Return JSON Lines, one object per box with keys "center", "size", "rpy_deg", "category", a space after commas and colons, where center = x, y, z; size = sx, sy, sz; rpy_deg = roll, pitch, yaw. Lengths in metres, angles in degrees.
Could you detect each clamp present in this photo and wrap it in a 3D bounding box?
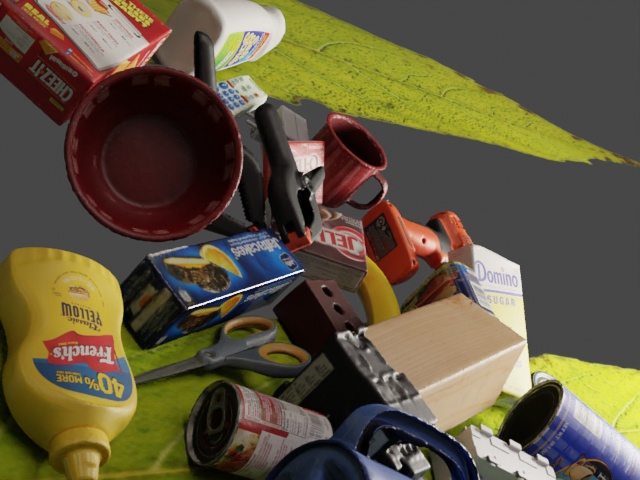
{"center": [-0.032, -0.062, 1.091], "size": [0.120, 0.039, 0.171], "rpy_deg": [47, 23, -29], "category": "clamp"}
{"center": [-0.115, -0.088, 1.048], "size": [0.210, 0.164, 0.036], "rpy_deg": [46, -8, -13], "category": "clamp"}

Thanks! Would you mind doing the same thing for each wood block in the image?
{"center": [0.098, 0.128, 1.021], "size": [0.091, 0.090, 0.205], "rpy_deg": [36, 28, 27], "category": "wood block"}

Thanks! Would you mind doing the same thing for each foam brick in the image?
{"center": [0.003, 0.082, 1.042], "size": [0.052, 0.051, 0.078], "rpy_deg": [2, 49, -54], "category": "foam brick"}

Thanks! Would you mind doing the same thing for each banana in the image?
{"center": [0.053, 0.073, 1.150], "size": [0.069, 0.037, 0.198], "rpy_deg": [-5, 45, -20], "category": "banana"}

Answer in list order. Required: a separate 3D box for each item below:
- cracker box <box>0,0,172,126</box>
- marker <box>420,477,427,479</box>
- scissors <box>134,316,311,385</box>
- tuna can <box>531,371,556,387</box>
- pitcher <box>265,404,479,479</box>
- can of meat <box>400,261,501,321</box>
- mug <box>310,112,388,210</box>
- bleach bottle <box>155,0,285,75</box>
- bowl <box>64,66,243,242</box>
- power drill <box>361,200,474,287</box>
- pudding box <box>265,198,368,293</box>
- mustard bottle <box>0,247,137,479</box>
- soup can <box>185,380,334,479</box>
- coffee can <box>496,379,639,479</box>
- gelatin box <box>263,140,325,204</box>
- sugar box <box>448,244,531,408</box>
{"center": [-0.264, -0.220, 1.082], "size": [0.164, 0.072, 0.213], "rpy_deg": [42, 26, -7], "category": "cracker box"}
{"center": [0.115, 0.248, 0.998], "size": [0.121, 0.020, 0.020], "rpy_deg": [41, 27, -7], "category": "marker"}
{"center": [-0.076, 0.108, 0.907], "size": [0.096, 0.016, 0.201], "rpy_deg": [25, 22, 16], "category": "scissors"}
{"center": [0.272, 0.199, 1.273], "size": [0.086, 0.034, 0.086], "rpy_deg": [33, 29, -21], "category": "tuna can"}
{"center": [0.074, 0.240, 0.821], "size": [0.242, 0.149, 0.145], "rpy_deg": [29, 31, -35], "category": "pitcher"}
{"center": [0.141, 0.086, 1.178], "size": [0.057, 0.102, 0.084], "rpy_deg": [27, 29, -33], "category": "can of meat"}
{"center": [0.029, -0.085, 1.284], "size": [0.117, 0.082, 0.093], "rpy_deg": [42, 27, -4], "category": "mug"}
{"center": [-0.103, -0.261, 1.327], "size": [0.068, 0.103, 0.250], "rpy_deg": [46, 27, 6], "category": "bleach bottle"}
{"center": [-0.155, -0.076, 0.987], "size": [0.162, 0.162, 0.055], "rpy_deg": [40, -12, -9], "category": "bowl"}
{"center": [0.140, 0.032, 1.304], "size": [0.187, 0.057, 0.184], "rpy_deg": [16, 40, -46], "category": "power drill"}
{"center": [-0.007, 0.001, 1.133], "size": [0.113, 0.039, 0.090], "rpy_deg": [17, 34, -15], "category": "pudding box"}
{"center": [-0.180, 0.094, 0.764], "size": [0.096, 0.058, 0.192], "rpy_deg": [22, 35, -37], "category": "mustard bottle"}
{"center": [-0.046, 0.158, 0.849], "size": [0.102, 0.069, 0.068], "rpy_deg": [25, 33, -34], "category": "soup can"}
{"center": [0.275, 0.233, 1.152], "size": [0.140, 0.103, 0.102], "rpy_deg": [40, 27, -9], "category": "coffee can"}
{"center": [-0.029, -0.075, 1.202], "size": [0.030, 0.073, 0.089], "rpy_deg": [6, 8, 32], "category": "gelatin box"}
{"center": [0.196, 0.099, 1.234], "size": [0.093, 0.048, 0.176], "rpy_deg": [23, 57, -37], "category": "sugar box"}
